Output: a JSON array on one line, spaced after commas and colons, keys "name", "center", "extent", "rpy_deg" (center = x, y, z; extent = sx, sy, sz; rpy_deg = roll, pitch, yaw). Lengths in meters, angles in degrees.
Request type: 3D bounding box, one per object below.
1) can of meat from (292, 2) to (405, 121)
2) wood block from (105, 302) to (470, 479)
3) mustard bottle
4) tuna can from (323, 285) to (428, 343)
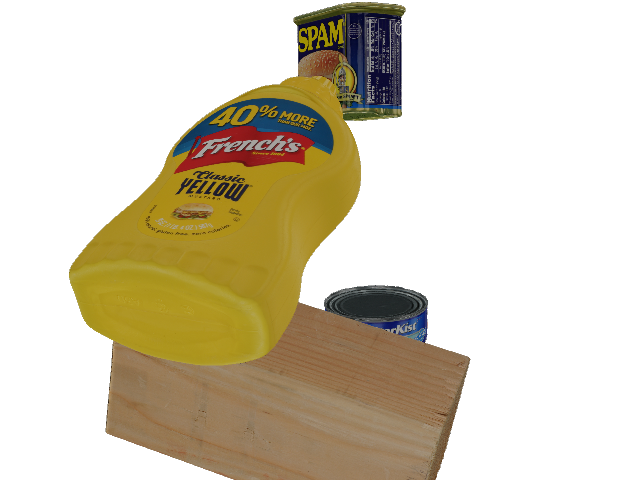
[{"name": "can of meat", "center": [0.022, -0.137, 0.841], "extent": [0.057, 0.084, 0.102], "rpy_deg": [-3, 4, -31]}, {"name": "wood block", "center": [-0.021, 0.099, 0.679], "extent": [0.206, 0.090, 0.090], "rpy_deg": [17, 29, 13]}, {"name": "mustard bottle", "center": [-0.033, -0.025, 0.517], "extent": [0.096, 0.058, 0.191], "rpy_deg": [6, 40, 22]}, {"name": "tuna can", "center": [0.046, 0.066, 0.880], "extent": [0.086, 0.034, 0.086], "rpy_deg": [-1, 15, 0]}]
